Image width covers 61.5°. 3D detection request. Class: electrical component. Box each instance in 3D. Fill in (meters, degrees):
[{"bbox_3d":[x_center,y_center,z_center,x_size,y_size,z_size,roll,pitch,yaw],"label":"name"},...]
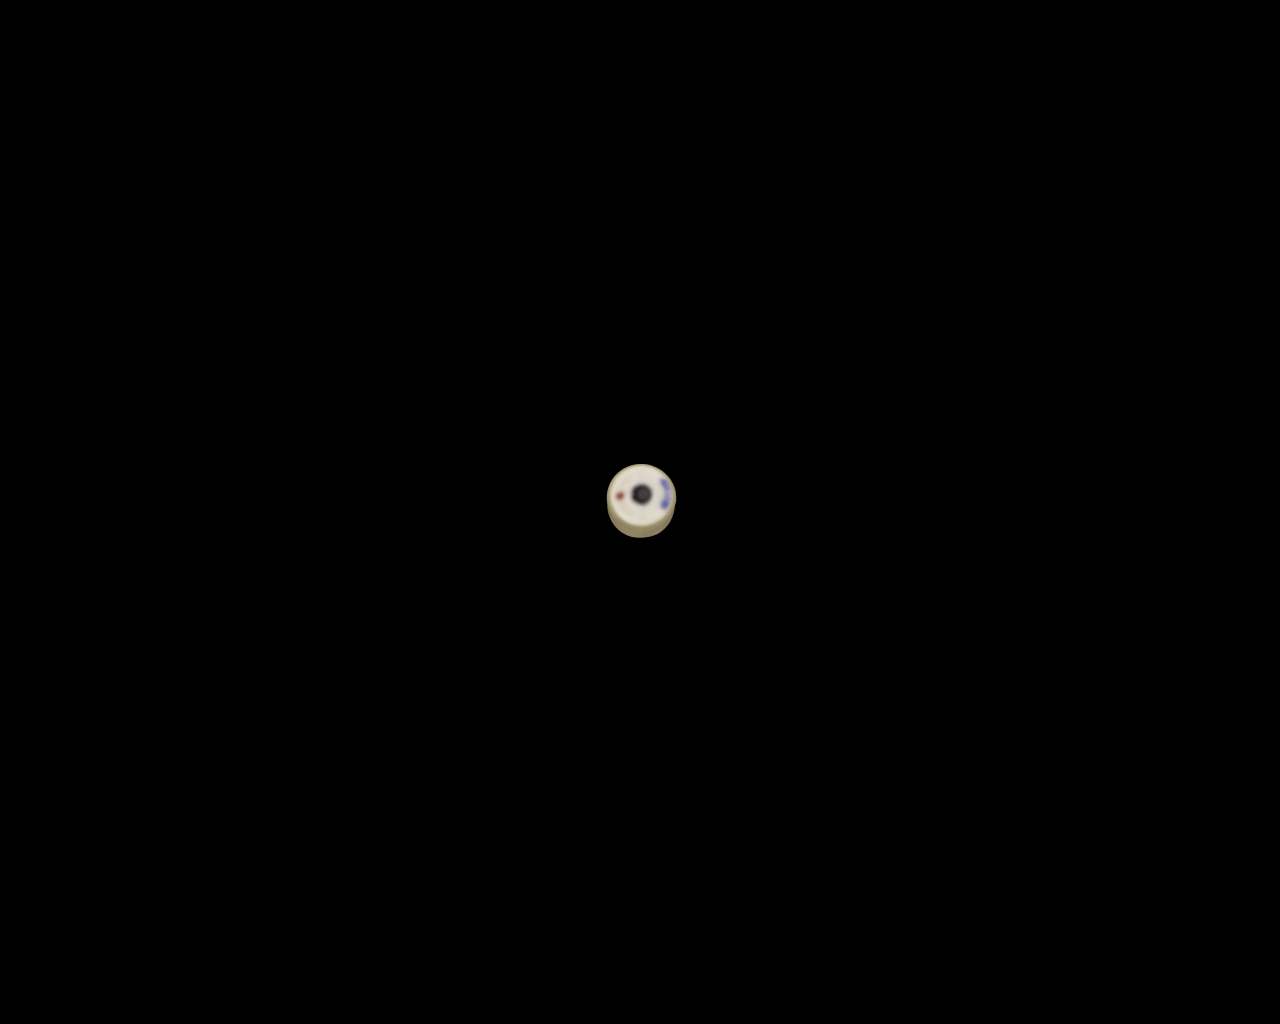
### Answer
[{"bbox_3d":[0.001,-0.003,0.650,0.040,0.040,0.078,0,-13,0],"label":"electrical component"}]
